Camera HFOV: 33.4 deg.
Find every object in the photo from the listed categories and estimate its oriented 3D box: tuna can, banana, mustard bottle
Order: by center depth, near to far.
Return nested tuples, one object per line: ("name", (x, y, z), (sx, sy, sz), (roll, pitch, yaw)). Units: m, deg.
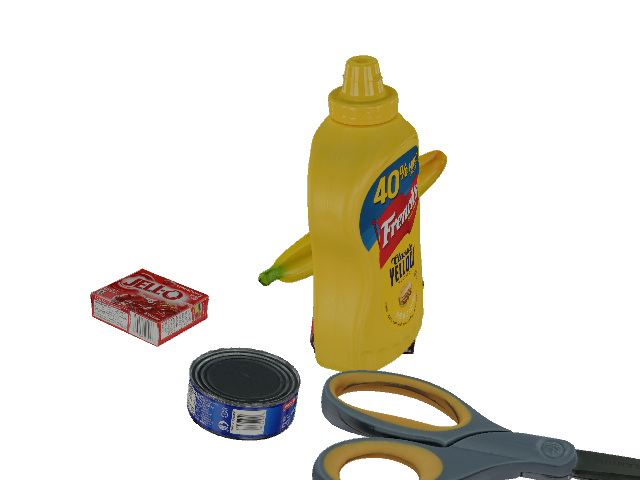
("mustard bottle", (0.028, -0.019, 0.655), (0.058, 0.192, 0.096), (13, 32, 30))
("tuna can", (-0.060, 0.118, 0.822), (0.086, 0.034, 0.086), (7, 22, -3))
("banana", (0.032, -0.015, 0.964), (0.198, 0.037, 0.069), (-37, 6, 3))

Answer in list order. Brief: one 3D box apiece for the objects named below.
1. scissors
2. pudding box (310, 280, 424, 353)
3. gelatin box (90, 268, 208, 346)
("scissors", (0.084, 0.102, 0.449), (0.202, 0.016, 0.096), (16, 33, 23))
("pudding box", (0.049, 0.076, 1.148), (0.113, 0.090, 0.039), (-1, 27, -13))
("gelatin box", (-0.165, 0.062, 1.027), (0.089, 0.030, 0.073), (20, 29, 29))
